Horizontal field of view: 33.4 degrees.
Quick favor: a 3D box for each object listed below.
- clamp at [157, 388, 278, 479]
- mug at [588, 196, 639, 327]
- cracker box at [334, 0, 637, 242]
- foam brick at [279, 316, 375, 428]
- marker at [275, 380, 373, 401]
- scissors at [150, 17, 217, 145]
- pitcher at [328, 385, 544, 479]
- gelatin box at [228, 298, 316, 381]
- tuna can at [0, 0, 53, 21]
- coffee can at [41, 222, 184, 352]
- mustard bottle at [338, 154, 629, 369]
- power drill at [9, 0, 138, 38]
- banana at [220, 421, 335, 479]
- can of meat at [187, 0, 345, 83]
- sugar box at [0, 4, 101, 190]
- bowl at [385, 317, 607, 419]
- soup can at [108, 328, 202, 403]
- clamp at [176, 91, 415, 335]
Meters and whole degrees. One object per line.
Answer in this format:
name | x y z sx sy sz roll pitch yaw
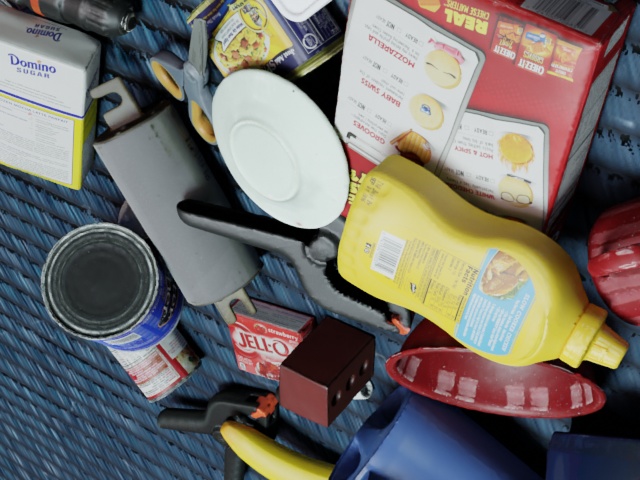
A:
clamp | -0.104 0.195 1.127 0.120 0.039 0.172 35 134 -3
mug | 0.212 0.010 0.652 0.082 0.117 0.093 -22 79 53
cracker box | 0.095 -0.084 0.701 0.164 0.072 0.214 28 138 21
foam brick | 0.006 0.115 0.938 0.051 0.078 0.053 24 136 25
marker | 0.000 0.144 1.012 0.121 0.020 0.020 -12 115 45
scissors | -0.105 -0.138 0.811 0.096 0.016 0.202 45 165 18
pitcher | 0.129 0.235 0.877 0.243 0.149 0.145 37 158 0
gelatin box | -0.043 0.097 1.000 0.089 0.030 0.073 14 131 31
tuna can | -0.277 -0.192 0.952 0.086 0.033 0.086 23 135 24
coffee can | -0.186 0.047 0.977 0.103 0.103 0.140 38 173 8
mustard bottle | 0.107 0.027 0.683 0.192 0.058 0.096 30 129 18
power drill | -0.251 -0.206 0.811 0.184 0.187 0.057 25 101 15
banana | -0.004 0.225 1.054 0.198 0.037 0.070 10 118 15
can of meat | -0.039 -0.151 0.769 0.102 0.057 0.084 -25 103 48
sugar box | -0.245 -0.122 0.940 0.093 0.048 0.176 20 144 -3
bowl | 0.132 0.084 0.792 0.162 0.055 0.162 11 158 4
soup can | -0.178 0.106 1.093 0.069 0.068 0.102 -26 104 48
clamp | -0.006 0.001 0.860 0.165 0.036 0.210 -30 108 30
